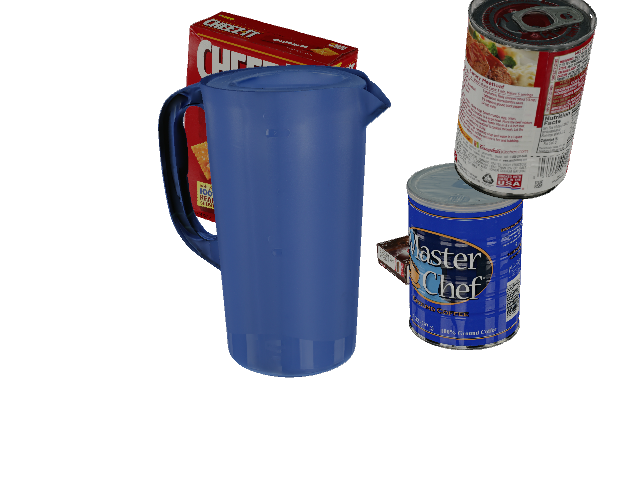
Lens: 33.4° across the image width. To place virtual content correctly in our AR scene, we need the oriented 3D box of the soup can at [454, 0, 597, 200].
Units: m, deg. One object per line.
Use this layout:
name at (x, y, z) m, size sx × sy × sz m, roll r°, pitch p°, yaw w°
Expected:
soup can at (0.112, -0.082, 0.599) m, size 0.068 × 0.102 × 0.068 m, roll 0°, pitch 41°, yaw 0°

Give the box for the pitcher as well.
pitcher at (-0.036, -0.019, 0.867) m, size 0.144 × 0.243 × 0.149 m, roll -11°, pitch 20°, yaw -30°

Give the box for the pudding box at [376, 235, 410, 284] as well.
pudding box at (0.153, 0.022, 1.593) m, size 0.113 × 0.039 × 0.090 m, roll -17°, pitch 26°, yaw -20°

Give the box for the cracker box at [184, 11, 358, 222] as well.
cracker box at (-0.059, -0.110, 1.107) m, size 0.164 × 0.214 × 0.072 m, roll 19°, pitch 32°, yaw 21°

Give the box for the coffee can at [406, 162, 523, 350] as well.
coffee can at (0.130, 0.013, 0.959) m, size 0.103 × 0.140 × 0.103 m, roll -3°, pitch 25°, yaw 1°
